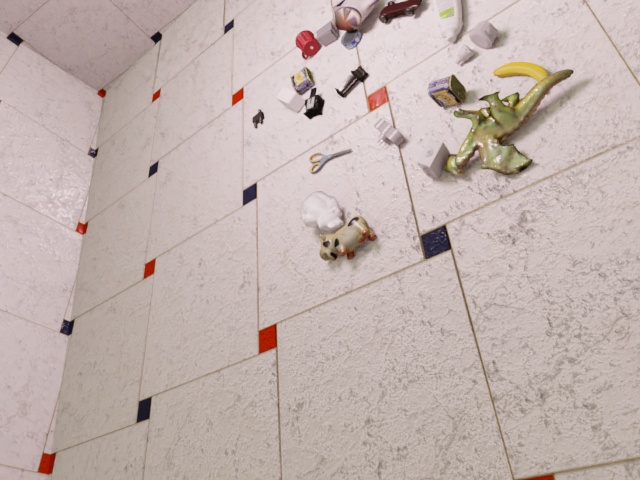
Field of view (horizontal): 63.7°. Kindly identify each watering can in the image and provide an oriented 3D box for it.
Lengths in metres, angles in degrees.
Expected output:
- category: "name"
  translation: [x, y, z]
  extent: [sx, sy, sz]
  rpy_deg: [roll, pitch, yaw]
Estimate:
- category: "watering can"
  translation: [0.127, -0.955, 2.145]
  extent: [0.347, 0.102, 0.228]
  rpy_deg: [4, 50, 53]

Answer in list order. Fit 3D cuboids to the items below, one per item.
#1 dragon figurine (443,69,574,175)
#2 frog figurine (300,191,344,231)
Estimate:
- category: "dragon figurine"
  translation: [0.520, -0.295, 1.434]
  extent: [0.406, 0.122, 0.246]
  rpy_deg: [-20, 71, 32]
- category: "frog figurine"
  translation: [0.005, -0.088, 1.741]
  extent: [0.137, 0.120, 0.163]
  rpy_deg: [-29, 35, 2]
